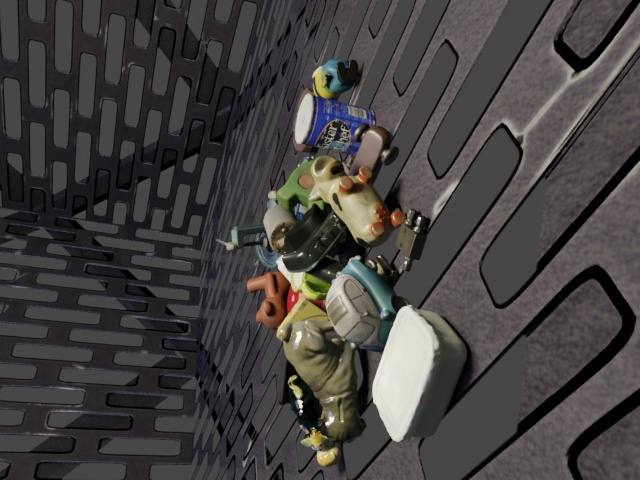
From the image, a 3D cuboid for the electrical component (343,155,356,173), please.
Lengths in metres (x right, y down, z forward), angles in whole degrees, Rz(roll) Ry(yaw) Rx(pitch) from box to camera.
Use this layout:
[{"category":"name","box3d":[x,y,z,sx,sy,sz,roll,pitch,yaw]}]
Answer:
[{"category":"electrical component","box3d":[0.066,-0.129,1.111,0.078,0.045,0.102,58,137,51]}]

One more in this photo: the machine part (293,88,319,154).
[{"category":"machine part","box3d":[-0.023,-0.318,1.449,0.179,0.056,0.179,-172,90,-71]}]

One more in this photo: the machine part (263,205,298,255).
[{"category":"machine part","box3d":[-0.080,-0.025,1.181,0.243,0.079,0.079,-121,43,-73]}]

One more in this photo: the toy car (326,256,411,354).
[{"category":"toy car","box3d":[0.064,0.106,0.849,0.109,0.103,0.162,-50,62,37]}]

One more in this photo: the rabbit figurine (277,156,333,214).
[{"category":"rabbit figurine","box3d":[-0.014,-0.108,1.215,0.170,0.121,0.159,69,-144,-69]}]

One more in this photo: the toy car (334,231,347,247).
[{"category":"toy car","box3d":[-0.002,-0.004,1.200,0.202,0.073,0.056,-14,94,70]}]

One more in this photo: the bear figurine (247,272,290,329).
[{"category":"bear figurine","box3d":[-0.126,0.169,1.374,0.132,0.120,0.196,-27,24,23]}]

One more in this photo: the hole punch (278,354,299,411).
[{"category":"hole punch","box3d":[-0.030,0.300,1.154,0.115,0.092,0.142,48,-136,-75]}]

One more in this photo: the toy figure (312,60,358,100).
[{"category":"toy figure","box3d":[0.032,-0.379,1.278,0.180,0.082,0.089,-155,78,-69]}]

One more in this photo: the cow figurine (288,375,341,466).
[{"category":"cow figurine","box3d":[-0.011,0.334,1.009,0.098,0.068,0.167,59,-179,-42]}]

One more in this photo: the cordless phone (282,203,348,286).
[{"category":"cordless phone","box3d":[0.034,0.023,1.019,0.146,0.184,0.088,-50,-25,-34]}]

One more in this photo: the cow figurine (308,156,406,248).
[{"category":"cow figurine","box3d":[0.054,-0.070,0.956,0.195,0.085,0.127,53,152,12]}]

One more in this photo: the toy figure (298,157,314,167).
[{"category":"toy figure","box3d":[-0.042,-0.163,1.424,0.064,0.058,0.154,-67,6,-33]}]

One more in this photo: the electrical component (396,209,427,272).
[{"category":"electrical component","box3d":[0.143,0.001,0.854,0.063,0.021,0.094,-127,48,-66]}]

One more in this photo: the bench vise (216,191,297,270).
[{"category":"bench vise","box3d":[-0.142,-0.020,1.408,0.129,0.240,0.223,5,100,47]}]

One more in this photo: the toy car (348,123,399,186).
[{"category":"toy car","box3d":[0.083,-0.123,1.018,0.089,0.053,0.202,40,130,23]}]

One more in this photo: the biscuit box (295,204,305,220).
[{"category":"biscuit box","box3d":[-0.039,-0.029,1.335,0.063,0.059,0.202,-101,25,-76]}]

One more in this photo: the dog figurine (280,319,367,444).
[{"category":"dog figurine","box3d":[0.000,0.247,0.937,0.121,0.172,0.190,128,151,-57]}]

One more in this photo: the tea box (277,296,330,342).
[{"category":"tea box","box3d":[-0.036,0.173,1.115,0.098,0.068,0.169,-54,1,-4]}]

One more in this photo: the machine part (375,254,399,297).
[{"category":"machine part","box3d":[0.096,0.099,0.928,0.084,0.039,0.138,48,125,56]}]
